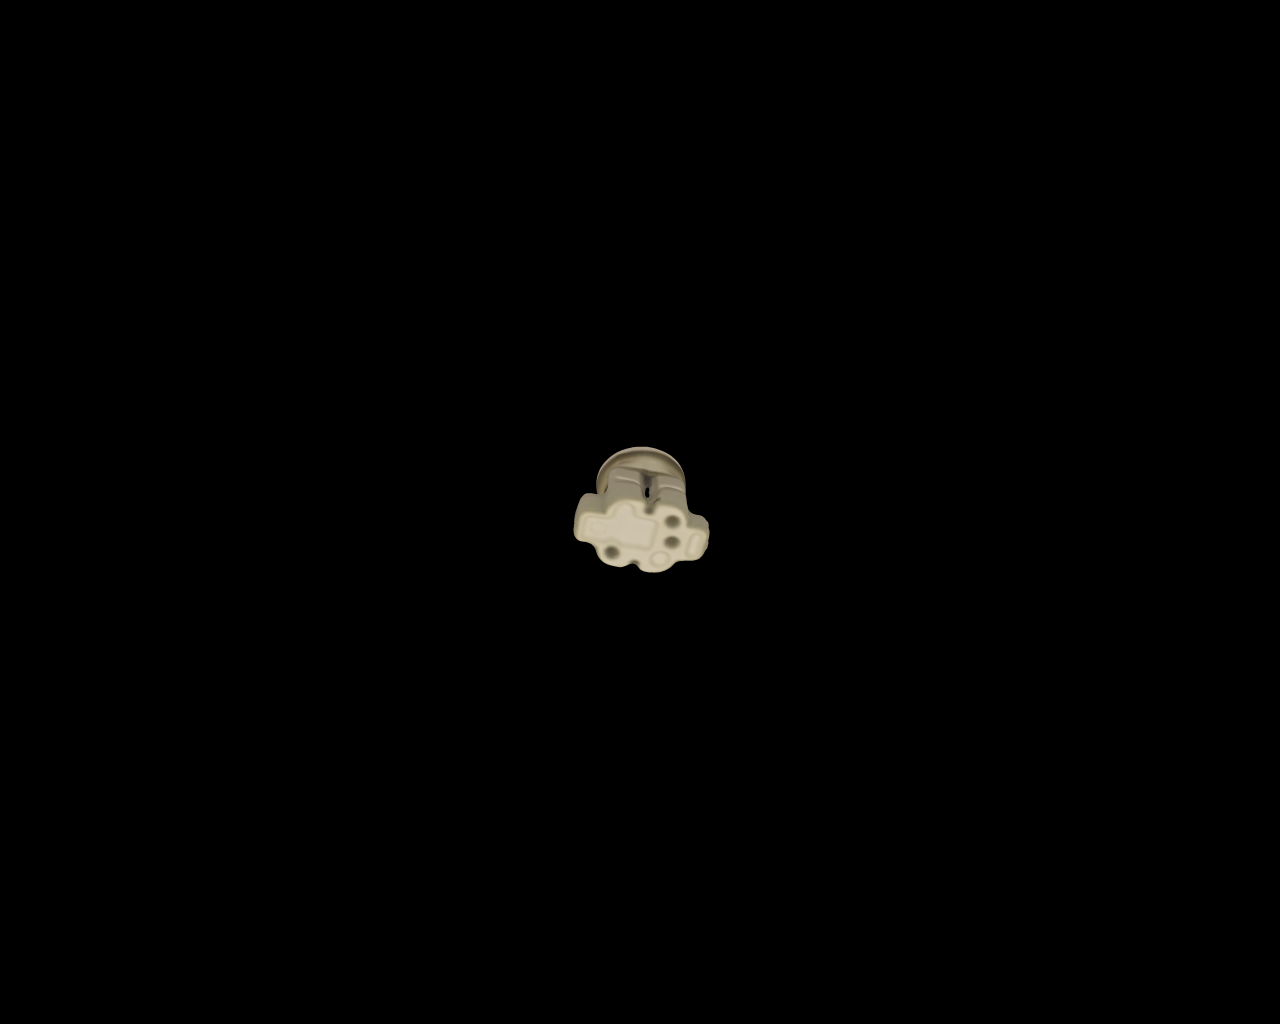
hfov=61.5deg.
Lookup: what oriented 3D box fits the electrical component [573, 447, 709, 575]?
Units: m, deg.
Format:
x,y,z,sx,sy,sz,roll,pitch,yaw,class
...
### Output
x,y,z,sx,sy,sz,roll,pitch,yaw,class
0.001,-0.003,0.650,0.078,0.057,0.057,10,37,-8,electrical component
